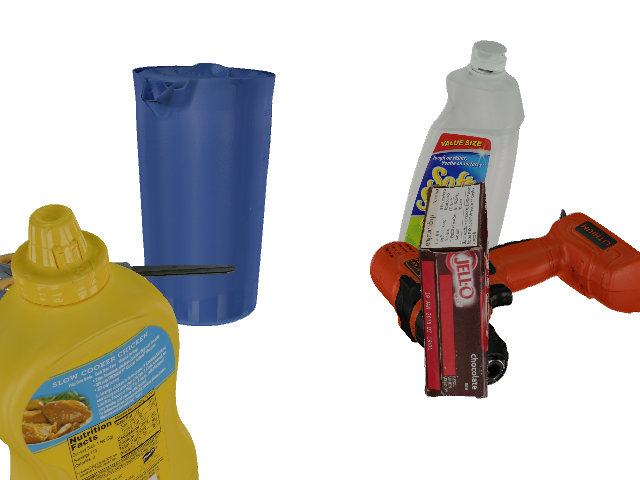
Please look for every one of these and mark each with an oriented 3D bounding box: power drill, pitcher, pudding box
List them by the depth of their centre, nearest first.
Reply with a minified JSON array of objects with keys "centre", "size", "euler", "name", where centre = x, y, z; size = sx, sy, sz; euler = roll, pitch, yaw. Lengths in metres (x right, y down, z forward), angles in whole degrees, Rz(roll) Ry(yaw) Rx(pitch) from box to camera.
[{"centre":[0.079,0.025,0.615],"size":[0.039,0.090,0.113],"euler":[-1,21,8],"name":"pudding box"},{"centre":[0.150,0.039,0.816],"size":[0.187,0.057,0.185],"euler":[-10,28,-16],"name":"power drill"},{"centre":[-0.107,-0.049,1.032],"size":[0.149,0.243,0.145],"euler":[-2,15,-16],"name":"pitcher"}]

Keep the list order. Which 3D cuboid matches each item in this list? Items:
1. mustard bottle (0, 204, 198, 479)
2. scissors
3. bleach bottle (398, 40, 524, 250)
[{"centre":[-0.109,0.067,0.496],"size":[0.096,0.192,0.058],"euler":[-27,43,-31],"name":"mustard bottle"},{"centre":[-0.179,0.033,0.871],"size":[0.202,0.016,0.096],"euler":[4,23,12],"name":"scissors"},{"centre":[0.131,-0.070,1.006],"size":[0.103,0.251,0.068],"euler":[25,40,26],"name":"bleach bottle"}]
